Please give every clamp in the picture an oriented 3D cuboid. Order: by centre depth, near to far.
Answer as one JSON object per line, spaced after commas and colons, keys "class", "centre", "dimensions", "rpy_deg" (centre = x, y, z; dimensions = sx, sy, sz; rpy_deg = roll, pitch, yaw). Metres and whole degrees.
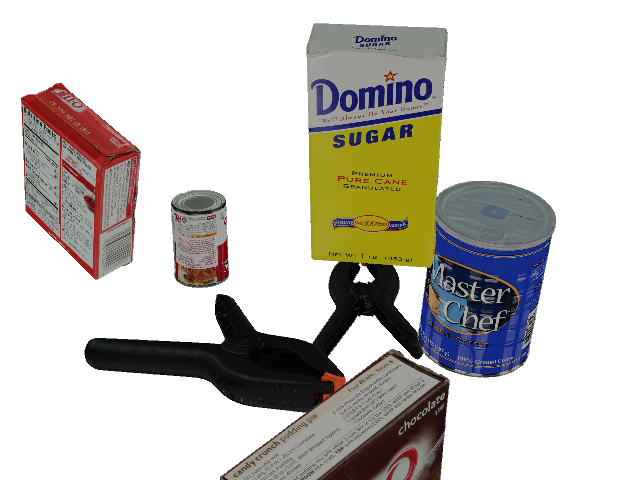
{"class": "clamp", "centre": [-0.062, 0.092, 0.868], "dimensions": [0.210, 0.036, 0.164], "rpy_deg": [12, 21, 29]}
{"class": "clamp", "centre": [0.058, 0.069, 1.170], "dimensions": [0.120, 0.171, 0.039], "rpy_deg": [6, -42, 5]}

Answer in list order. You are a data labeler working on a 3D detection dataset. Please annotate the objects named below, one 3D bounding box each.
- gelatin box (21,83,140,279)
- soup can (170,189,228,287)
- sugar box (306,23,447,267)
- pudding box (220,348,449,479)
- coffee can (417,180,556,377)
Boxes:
{"class": "gelatin box", "centre": [-0.138, -0.034, 0.611], "dimensions": [0.073, 0.089, 0.030], "rpy_deg": [39, 48, 26]}
{"class": "soup can", "centre": [-0.147, -0.003, 1.302], "dimensions": [0.068, 0.102, 0.068], "rpy_deg": [0, 26, 0]}
{"class": "sugar box", "centre": [0.038, -0.063, 0.750], "dimensions": [0.093, 0.176, 0.048], "rpy_deg": [3, 40, 6]}
{"class": "pudding box", "centre": [0.008, 0.114, 0.473], "dimensions": [0.039, 0.090, 0.113], "rpy_deg": [27, 44, 32]}
{"class": "coffee can", "centre": [0.143, 0.033, 0.932], "dimensions": [0.103, 0.140, 0.103], "rpy_deg": [2, 33, -2]}
